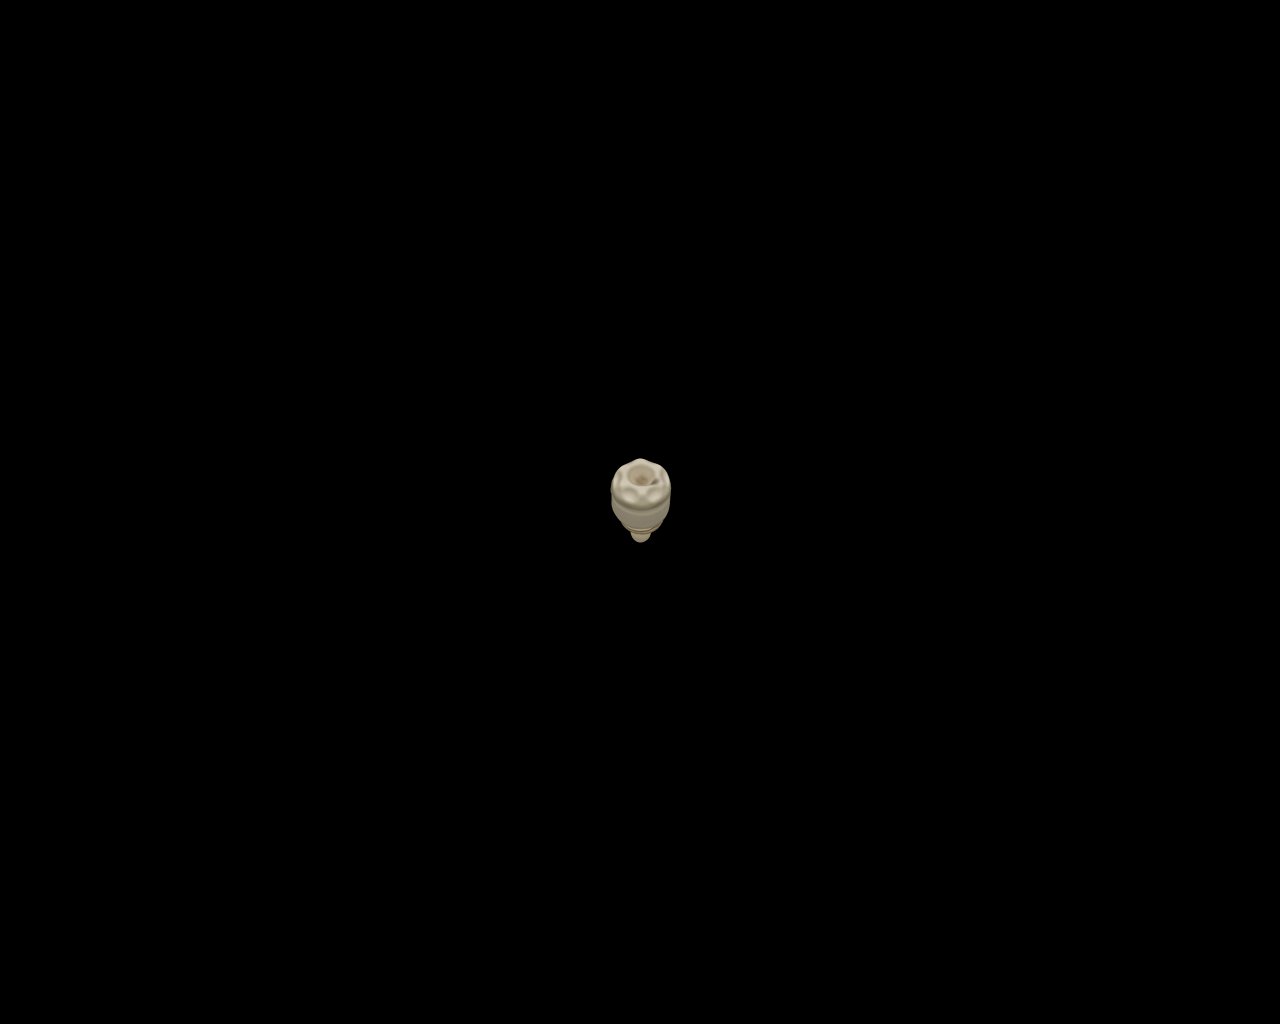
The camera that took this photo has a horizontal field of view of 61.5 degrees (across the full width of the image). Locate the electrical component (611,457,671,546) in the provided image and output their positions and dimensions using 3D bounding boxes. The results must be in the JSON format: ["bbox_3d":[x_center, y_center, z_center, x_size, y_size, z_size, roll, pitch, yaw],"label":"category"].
[{"bbox_3d":[0.001,-0.003,0.650,0.035,0.035,0.061,0,-40,0],"label":"electrical component"}]
